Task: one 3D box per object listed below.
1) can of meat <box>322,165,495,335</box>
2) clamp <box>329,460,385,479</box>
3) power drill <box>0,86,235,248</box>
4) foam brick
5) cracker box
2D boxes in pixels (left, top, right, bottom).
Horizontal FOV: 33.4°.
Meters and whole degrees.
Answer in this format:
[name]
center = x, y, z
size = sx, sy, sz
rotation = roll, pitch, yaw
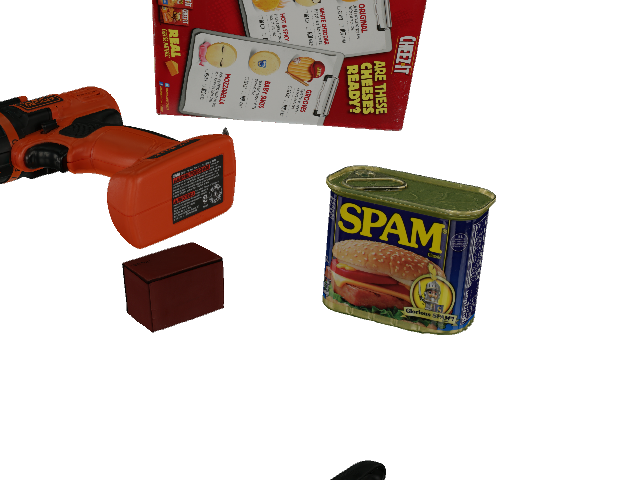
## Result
[can of meat]
center = 0.052, 0.006, 0.665
size = 0.102, 0.084, 0.057
rotation = 13, 22, 23
[clamp]
center = -0.043, 0.196, 0.644
size = 0.210, 0.036, 0.164
rotation = -4, 28, 2
[power drill]
center = -0.166, -0.052, 0.719
size = 0.188, 0.057, 0.184
rotation = 21, 33, 32
[foam brick]
center = -0.133, 0.041, 0.972
size = 0.078, 0.051, 0.053
rotation = -18, 27, -32
[cracker box]
center = -0.029, -0.177, 0.878
size = 0.213, 0.072, 0.164
rotation = 3, -41, -4
